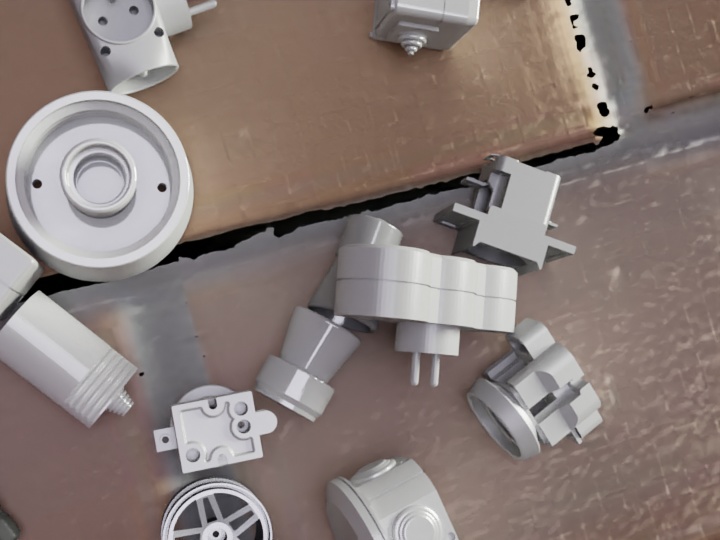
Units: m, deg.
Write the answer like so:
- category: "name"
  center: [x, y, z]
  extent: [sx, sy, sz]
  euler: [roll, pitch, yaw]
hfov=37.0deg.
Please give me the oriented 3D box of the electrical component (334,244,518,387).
- category: "electrical component"
  center: [0.040, 0.030, 0.618]
  extent: [0.138, 0.052, 0.073]
  euler: [10, 83, -49]

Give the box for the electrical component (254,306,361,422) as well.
- category: "electrical component"
  center: [-0.031, 0.055, 0.632]
  extent: [0.045, 0.045, 0.055]
  euler: [30, 81, -9]

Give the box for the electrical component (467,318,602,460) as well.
- category: "electrical component"
  center: [0.103, 0.078, 0.652]
  extent: [0.057, 0.058, 0.078]
  euler: [-37, 106, -12]

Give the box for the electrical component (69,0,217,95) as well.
- category: "electrical component"
  center: [-0.124, -0.152, 0.627]
  extent: [0.079, 0.044, 0.077]
  euler: [-23, 91, -14]

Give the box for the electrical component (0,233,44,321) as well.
- category: "electrical component"
  center: [-0.217, 0.013, 0.584]
  extent: [0.047, 0.066, 0.076]
  euler: [38, 79, -7]

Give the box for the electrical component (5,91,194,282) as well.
- category: "electrical component"
  center: [-0.147, -0.049, 0.606]
  extent: [0.108, 0.060, 0.108]
  euler: [1, 86, -12]

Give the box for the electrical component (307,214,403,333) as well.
- category: "electrical component"
  center: [0.000, 0.000, 0.645]
  extent: [0.044, 0.044, 0.065]
  euler: [23, 77, -10]

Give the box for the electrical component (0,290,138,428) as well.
- category: "electrical component"
  center: [-0.162, 0.054, 0.604]
  extent: [0.081, 0.043, 0.043]
  euler: [40, 79, -7]

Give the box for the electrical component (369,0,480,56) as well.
- category: "electrical component"
  center: [0.044, -0.176, 0.656]
  extent: [0.061, 0.062, 0.096]
  euler: [7, 85, -12]

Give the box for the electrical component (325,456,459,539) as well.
- category: "electrical component"
  center: [0.017, 0.149, 0.618]
  extent: [0.051, 0.080, 0.080]
  euler: [-25, 91, -18]

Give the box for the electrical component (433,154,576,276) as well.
- category: "electrical component"
  center: [0.092, -0.034, 0.666]
  extent: [0.081, 0.042, 0.063]
  euler: [19, 80, -11]

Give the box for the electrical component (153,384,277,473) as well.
- category: "electrical component"
  center: [-0.084, 0.090, 0.612]
  extent: [0.066, 0.055, 0.048]
  euler: [-10, 88, -13]
